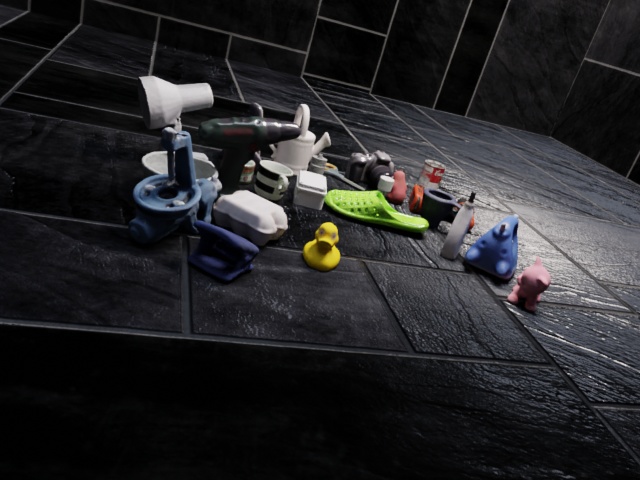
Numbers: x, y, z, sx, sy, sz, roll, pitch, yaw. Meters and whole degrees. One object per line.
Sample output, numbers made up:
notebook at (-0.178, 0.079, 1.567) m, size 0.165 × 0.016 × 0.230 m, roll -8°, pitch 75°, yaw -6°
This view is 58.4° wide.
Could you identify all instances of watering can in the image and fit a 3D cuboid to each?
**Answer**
watering can at (-0.058, -0.289, 1.627) m, size 0.173 × 0.194 × 0.100 m, roll -3°, pitch 31°, yaw -38°

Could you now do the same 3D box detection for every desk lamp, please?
desk lamp at (-0.352, -0.288, 1.407) m, size 0.204 × 0.213 × 0.117 m, roll 1°, pitch 28°, yaw -32°

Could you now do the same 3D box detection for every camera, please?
camera at (0.166, -0.207, 1.712) m, size 0.143 × 0.101 × 0.136 m, roll 9°, pitch 25°, yaw -17°

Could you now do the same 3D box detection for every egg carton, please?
egg carton at (-0.145, -0.048, 1.201) m, size 0.150 × 0.069 × 0.107 m, roll 26°, pitch 25°, yaw 19°

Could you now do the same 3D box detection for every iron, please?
iron at (0.448, -0.002, 1.403) m, size 0.118 × 0.141 × 0.259 m, roll 26°, pitch 26°, yaw 21°

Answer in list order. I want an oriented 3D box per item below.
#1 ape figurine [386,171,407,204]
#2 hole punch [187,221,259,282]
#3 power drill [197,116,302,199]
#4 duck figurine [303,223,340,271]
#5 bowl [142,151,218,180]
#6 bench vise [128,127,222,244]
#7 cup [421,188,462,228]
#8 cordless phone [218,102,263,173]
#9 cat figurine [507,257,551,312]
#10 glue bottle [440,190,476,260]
ape figurine at (0.220, -0.156, 1.648) m, size 0.078 × 0.092 × 0.076 m, roll 10°, pitch 25°, yaw -14°
hole punch at (-0.172, 0.008, 1.034) m, size 0.108 × 0.091 × 0.101 m, roll 25°, pitch 25°, yaw 19°
power drill at (-0.171, -0.187, 1.311) m, size 0.230 × 0.208 × 0.075 m, roll 6°, pitch 26°, yaw -23°
duck figurine at (0.011, 0.004, 1.169) m, size 0.077 × 0.086 × 0.104 m, roll 17°, pitch 24°, yaw 0°
bowl at (-0.313, -0.132, 1.265) m, size 0.167 × 0.075 × 0.167 m, roll 14°, pitch 24°, yaw -6°
bench vise at (-0.267, -0.114, 1.076) m, size 0.121 × 0.220 × 0.207 m, roll 19°, pitch 24°, yaw 6°
cup at (0.319, -0.075, 1.534) m, size 0.117 × 0.095 × 0.092 m, roll 30°, pitch 27°, yaw 28°
cordless phone at (-0.199, -0.289, 1.544) m, size 0.094 × 0.185 × 0.147 m, roll -5°, pitch 32°, yaw -40°
cat figurine at (0.464, 0.089, 1.246) m, size 0.067 × 0.118 × 0.128 m, roll 25°, pitch 25°, yaw 18°
glue bottle at (0.340, -0.039, 1.373) m, size 0.037 × 0.173 × 0.078 m, roll 25°, pitch 25°, yaw 18°
